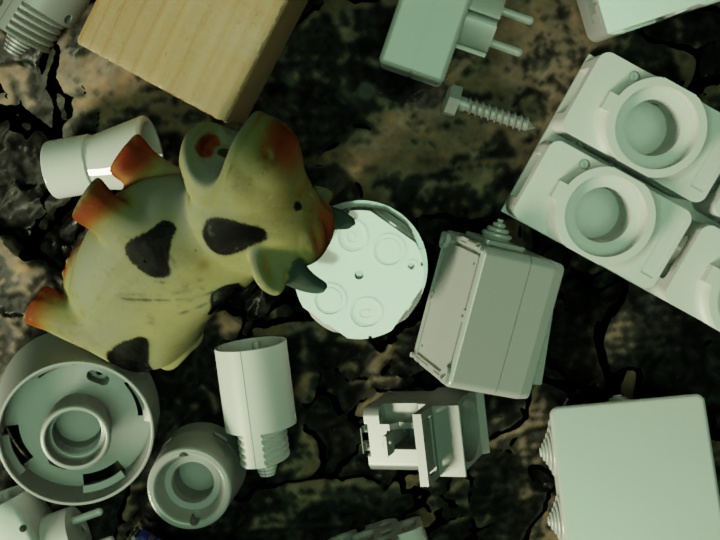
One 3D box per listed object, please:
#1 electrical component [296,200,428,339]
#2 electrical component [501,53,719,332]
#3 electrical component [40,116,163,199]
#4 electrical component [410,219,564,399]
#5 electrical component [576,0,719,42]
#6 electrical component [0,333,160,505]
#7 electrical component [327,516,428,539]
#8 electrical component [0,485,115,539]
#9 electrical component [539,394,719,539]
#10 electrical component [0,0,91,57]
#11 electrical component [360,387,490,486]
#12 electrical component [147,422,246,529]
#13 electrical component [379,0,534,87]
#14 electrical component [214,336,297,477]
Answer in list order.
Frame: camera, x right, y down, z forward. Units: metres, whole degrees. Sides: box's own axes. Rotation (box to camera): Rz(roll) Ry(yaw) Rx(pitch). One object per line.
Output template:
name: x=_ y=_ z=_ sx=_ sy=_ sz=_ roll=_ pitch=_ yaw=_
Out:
electrical component: x=0.000 y=0.000 z=0.629 sx=0.080 sy=0.051 sz=0.080 roll=0 pitch=97 yaw=1
electrical component: x=0.191 y=-0.034 z=0.615 sx=0.186 sy=0.060 sz=0.105 roll=28 pitch=97 yaw=-2
electrical component: x=-0.153 y=-0.063 z=0.631 sx=0.065 sy=0.044 sz=0.044 roll=-9 pitch=97 yaw=7
electrical component: x=0.077 y=0.019 z=0.620 sx=0.061 sy=0.062 sz=0.096 roll=12 pitch=97 yaw=-19
electrical component: x=0.190 y=-0.193 z=0.595 sx=0.150 sy=0.061 sz=0.089 roll=-18 pitch=96 yaw=4
electrical component: x=-0.171 y=0.089 z=0.650 sx=0.099 sy=0.064 sz=0.099 roll=-2 pitch=103 yaw=-11
electrical component: x=0.009 y=0.190 z=0.649 sx=0.078 sy=0.058 sz=0.057 roll=-19 pitch=93 yaw=3
electrical component: x=-0.190 y=0.169 z=0.658 sx=0.079 sy=0.043 sz=0.077 roll=-20 pitch=96 yaw=4
electrical component: x=0.158 y=0.122 z=0.629 sx=0.100 sy=0.048 sz=0.099 roll=-6 pitch=77 yaw=3
electrical component: x=-0.179 y=-0.159 z=0.618 sx=0.043 sy=0.043 sz=0.081 roll=34 pitch=97 yaw=-3
electrical component: x=0.038 y=0.093 z=0.631 sx=0.064 sy=0.081 sz=0.042 roll=-3 pitch=97 yaw=25
electrical component: x=-0.099 y=0.124 z=0.649 sx=0.055 sy=0.047 sz=0.055 roll=0 pitch=97 yaw=1
electrical component: x=0.060 y=-0.144 z=0.612 sx=0.076 sy=0.047 sz=0.083 roll=19 pitch=97 yaw=0
electrical component: x=-0.060 y=0.084 z=0.645 sx=0.043 sy=0.043 sz=0.081 roll=-7 pitch=97 yaw=2
